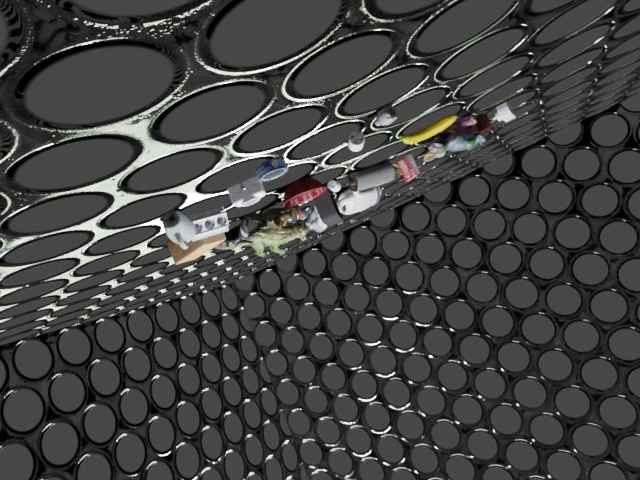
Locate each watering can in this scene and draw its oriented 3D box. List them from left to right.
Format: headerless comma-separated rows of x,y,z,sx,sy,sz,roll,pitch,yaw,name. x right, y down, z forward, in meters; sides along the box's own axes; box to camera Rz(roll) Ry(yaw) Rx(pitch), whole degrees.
0.167,-0.184,2.206,0.226,0.104,0.343,-21,174,-23,watering can

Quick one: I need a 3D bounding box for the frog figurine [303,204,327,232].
0.007,-0.112,2.232,0.157,0.121,0.140,-37,-161,32,frog figurine

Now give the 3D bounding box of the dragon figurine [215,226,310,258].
-0.243,-0.014,2.151,0.411,0.124,0.239,-5,162,-18,dragon figurine
